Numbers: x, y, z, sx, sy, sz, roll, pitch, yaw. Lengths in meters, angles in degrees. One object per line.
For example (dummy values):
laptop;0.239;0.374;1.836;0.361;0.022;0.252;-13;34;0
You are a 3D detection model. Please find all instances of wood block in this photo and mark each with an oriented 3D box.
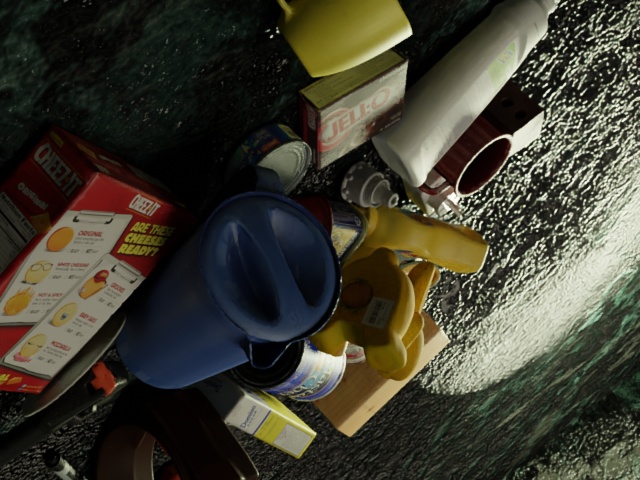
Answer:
wood block;0.081;0.180;1.558;0.206;0.090;0.090;-44;156;-1

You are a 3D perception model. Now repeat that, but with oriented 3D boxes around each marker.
marker;-0.287;0.265;1.213;0.020;0.020;0.121;-38;155;-14

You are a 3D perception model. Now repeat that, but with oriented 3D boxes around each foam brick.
foam brick;0.218;-0.148;1.265;0.053;0.078;0.051;-36;156;-18

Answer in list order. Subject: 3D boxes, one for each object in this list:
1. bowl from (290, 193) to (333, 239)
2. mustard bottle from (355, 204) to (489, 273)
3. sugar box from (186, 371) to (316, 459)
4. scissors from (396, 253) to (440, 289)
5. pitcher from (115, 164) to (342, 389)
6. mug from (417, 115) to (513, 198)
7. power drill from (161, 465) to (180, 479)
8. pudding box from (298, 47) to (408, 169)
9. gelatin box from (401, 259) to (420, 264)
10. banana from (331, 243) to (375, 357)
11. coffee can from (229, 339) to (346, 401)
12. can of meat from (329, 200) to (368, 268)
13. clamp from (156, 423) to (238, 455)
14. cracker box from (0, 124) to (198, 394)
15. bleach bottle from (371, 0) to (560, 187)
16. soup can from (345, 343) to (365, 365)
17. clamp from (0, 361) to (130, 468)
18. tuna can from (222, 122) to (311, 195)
bowl;-0.052;0.018;1.074;0.055;0.162;0.162;22;117;-23
mustard bottle;0.104;-0.009;1.273;0.191;0.096;0.058;16;97;-35
sugar box;-0.085;0.202;1.287;0.048;0.093;0.176;-52;143;-5
scissors;0.074;0.028;1.382;0.201;0.016;0.096;3;93;-31
pitcher;-0.096;0.048;0.972;0.149;0.145;0.243;-42;-174;-37
mug;0.153;-0.102;1.233;0.117;0.081;0.093;-43;156;-2
power drill;-0.155;0.335;1.341;0.057;0.184;0.188;7;176;-21
pudding box;0.032;-0.132;1.050;0.113;0.039;0.090;-34;154;-21
gelatin box;0.098;0.049;1.448;0.089;0.030;0.073;-32;153;-24
banana;0.048;0.049;1.303;0.197;0.069;0.037;-54;-176;-27
coffee can;-0.040;0.137;1.290;0.103;0.103;0.140;-47;155;5
can of meat;-0.008;0.002;1.180;0.102;0.057;0.083;-53;153;18
clamp;-0.130;0.218;1.360;0.171;0.039;0.120;-19;136;-45
cracker box;-0.224;0.024;0.867;0.214;0.072;0.164;-48;158;6
bleach bottle;0.165;-0.176;1.159;0.251;0.068;0.102;-45;157;-3
soup can;0.036;0.118;1.417;0.068;0.068;0.102;-39;155;-11
clamp;-0.230;0.154;1.030;0.164;0.036;0.210;-30;175;-42
tuna can;-0.051;-0.071;1.026;0.086;0.034;0.086;-35;154;-20
